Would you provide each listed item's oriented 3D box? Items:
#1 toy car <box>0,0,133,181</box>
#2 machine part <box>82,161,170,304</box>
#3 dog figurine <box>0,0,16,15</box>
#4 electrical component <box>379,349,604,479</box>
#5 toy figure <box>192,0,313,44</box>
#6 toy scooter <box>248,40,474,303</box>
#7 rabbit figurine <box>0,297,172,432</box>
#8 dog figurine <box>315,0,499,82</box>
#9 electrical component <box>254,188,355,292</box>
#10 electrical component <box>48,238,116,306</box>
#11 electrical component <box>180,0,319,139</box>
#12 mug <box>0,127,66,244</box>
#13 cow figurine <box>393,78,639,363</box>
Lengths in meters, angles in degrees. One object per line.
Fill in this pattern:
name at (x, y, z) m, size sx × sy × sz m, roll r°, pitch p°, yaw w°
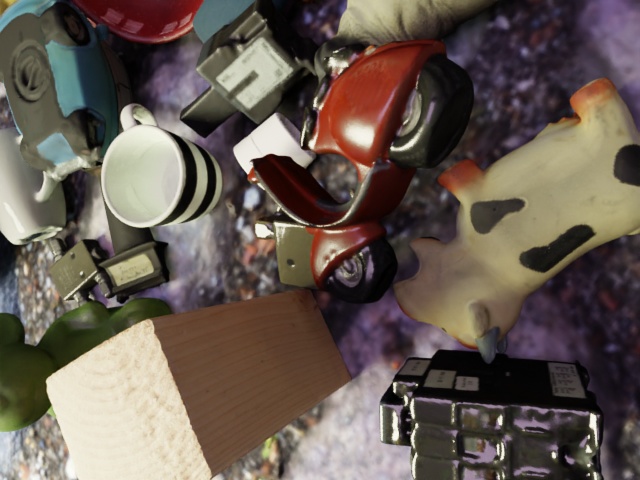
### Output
toy car at (-0.228, -0.142, 0.507) m, size 0.109 × 0.103 × 0.161 m, roll -17°, pitch 92°, yaw 29°
machine part at (-0.193, -0.013, 0.529) m, size 0.084 × 0.039 × 0.139 m, roll -25°, pitch 82°, yaw 29°
dog figurine at (-0.279, -0.294, 0.516) m, size 0.192 × 0.108 × 0.219 m, roll 12°, pitch 105°, yaw 41°
electrical component at (0.110, 0.115, 0.358) m, size 0.134 × 0.115 × 0.058 m, roll -1°, pitch 91°, yaw 22°
toy figure at (-0.039, -0.216, 0.450) m, size 0.154 × 0.064 × 0.058 m, roll -32°, pitch 62°, yaw 20°
toy scooter at (0.013, -0.057, 0.370) m, size 0.135 × 0.075 × 0.183 m, roll 33°, pitch 114°, yaw 26°
rabbit figurine at (-0.235, 0.107, 0.474) m, size 0.159 × 0.170 × 0.121 m, roll 8°, pitch 92°, yaw 22°
dog figurine at (0.088, -0.167, 0.387) m, size 0.173 × 0.121 × 0.190 m, roll 16°, pitch 109°, yaw 29°
electrical component at (-0.002, -0.001, 0.447) m, size 0.102 × 0.045 × 0.078 m, roll 2°, pitch 119°, yaw 25°
electrical component at (-0.248, 0.030, 0.560) m, size 0.063 × 0.021 × 0.094 m, roll -38°, pitch 75°, yaw 18°
electrical component at (-0.064, -0.136, 0.449) m, size 0.119 × 0.074 × 0.048 m, roll -35°, pitch 34°, yaw 30°
mug at (-0.300, -0.056, 0.553) m, size 0.110 × 0.081 × 0.107 m, roll -22°, pitch 91°, yaw 29°
cow figurine at (0.138, -0.002, 0.368) m, size 0.195 × 0.085 × 0.127 m, roll -33°, pitch 72°, yaw 19°
